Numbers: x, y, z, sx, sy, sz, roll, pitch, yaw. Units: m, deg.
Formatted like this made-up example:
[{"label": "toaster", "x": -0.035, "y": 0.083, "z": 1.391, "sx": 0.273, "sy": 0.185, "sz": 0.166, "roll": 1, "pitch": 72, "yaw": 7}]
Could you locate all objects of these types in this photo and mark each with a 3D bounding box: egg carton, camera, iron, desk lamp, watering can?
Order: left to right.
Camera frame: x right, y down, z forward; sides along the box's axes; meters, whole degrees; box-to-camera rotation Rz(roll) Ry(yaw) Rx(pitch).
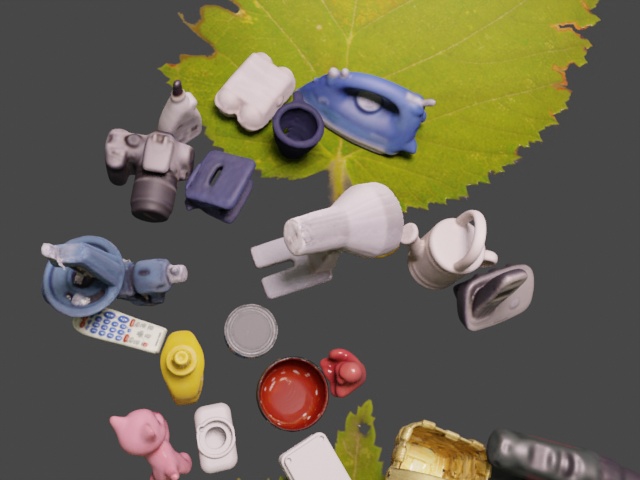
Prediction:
[{"label": "camera", "x": -0.287, "y": -0.107, "z": 0.946, "sx": 0.143, "sy": 0.100, "sz": 0.137, "roll": 8, "pitch": 69, "yaw": -10}, {"label": "egg carton", "x": -0.117, "y": -0.274, "z": 1.060, "sx": 0.107, "sy": 0.069, "sz": 0.150, "roll": 33, "pitch": 67, "yaw": 0}, {"label": "desk lamp", "x": 0.008, "y": 0.003, "z": 0.914, "sx": 0.203, "sy": 0.213, "sz": 0.118, "roll": -19, "pitch": 76, "yaw": -18}, {"label": "iron", "x": 0.084, "y": -0.261, "z": 1.063, "sx": 0.258, "sy": 0.141, "sz": 0.119, "roll": 20, "pitch": 68, "yaw": -5}, {"label": "watering can", "x": 0.219, "y": 0.015, "z": 0.969, "sx": 0.173, "sy": 0.194, "sz": 0.101, "roll": -8, "pitch": 73, "yaw": -15}]

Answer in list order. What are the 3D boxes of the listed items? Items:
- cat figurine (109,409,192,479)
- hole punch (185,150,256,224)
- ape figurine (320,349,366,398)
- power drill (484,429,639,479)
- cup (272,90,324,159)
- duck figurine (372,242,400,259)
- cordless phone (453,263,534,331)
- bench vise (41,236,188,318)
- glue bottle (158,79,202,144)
[{"label": "cat figurine", "x": -0.237, "y": 0.290, "z": 0.809, "sx": 0.067, "sy": 0.117, "sz": 0.128, "roll": -36, "pitch": 82, "yaw": -21}, {"label": "hole punch", "x": -0.171, "y": -0.096, "z": 0.974, "sx": 0.101, "sy": 0.091, "sz": 0.109, "roll": 25, "pitch": 67, "yaw": -3}, {"label": "ape figurine", "x": 0.042, "y": 0.212, "z": 0.914, "sx": 0.076, "sy": 0.092, "sz": 0.078, "roll": 17, "pitch": 68, "yaw": -6}, {"label": "power drill", "x": 0.346, "y": 0.347, "z": 0.875, "sx": 0.230, "sy": 0.208, "sz": 0.076, "roll": 18, "pitch": 68, "yaw": -6}, {"label": "cup", "x": -0.046, "y": -0.200, "z": 1.037, "sx": 0.092, "sy": 0.095, "sz": 0.118, "roll": 1, "pitch": 71, "yaw": -12}, {"label": "duck figurine", "x": 0.101, "y": -0.015, "z": 1.011, "sx": 0.104, "sy": 0.086, "sz": 0.077, "roll": 12, "pitch": 69, "yaw": -8}, {"label": "cordless phone", "x": 0.322, "y": 0.084, "z": 0.974, "sx": 0.148, "sy": 0.185, "sz": 0.094, "roll": -19, "pitch": 76, "yaw": -18}, {"label": "bench vise", "x": -0.306, "y": 0.035, "z": 0.827, "sx": 0.208, "sy": 0.219, "sz": 0.121, "roll": -19, "pitch": 76, "yaw": -18}, {"label": "glue bottle", "x": -0.235, "y": -0.214, "z": 0.956, "sx": 0.078, "sy": 0.173, "sz": 0.037, "roll": -36, "pitch": 82, "yaw": -21}]
